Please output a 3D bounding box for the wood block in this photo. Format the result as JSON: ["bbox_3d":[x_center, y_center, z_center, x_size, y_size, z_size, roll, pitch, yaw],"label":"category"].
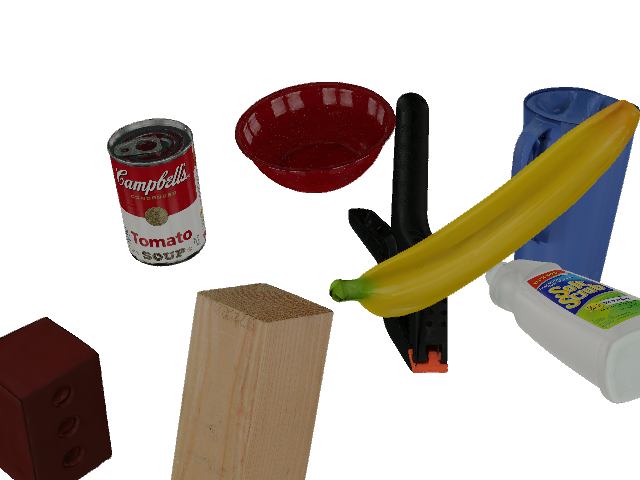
[{"bbox_3d":[-0.064,0.151,0.954,0.090,0.206,0.090,20,17,38],"label":"wood block"}]

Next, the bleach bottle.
[{"bbox_3d":[0.234,0.070,1.026,0.102,0.068,0.251,-15,21,-22],"label":"bleach bottle"}]

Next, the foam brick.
[{"bbox_3d":[-0.155,0.093,0.595,0.051,0.078,0.052,27,42,36],"label":"foam brick"}]

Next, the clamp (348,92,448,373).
[{"bbox_3d":[0.067,0.002,0.825,0.036,0.210,0.165,1,-41,-15],"label":"clamp"}]

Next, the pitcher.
[{"bbox_3d":[0.292,-0.053,1.288,0.149,0.243,0.145,3,26,1],"label":"pitcher"}]

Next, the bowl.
[{"bbox_3d":[-0.004,-0.096,1.080,0.162,0.055,0.162,-4,39,3],"label":"bowl"}]

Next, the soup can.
[{"bbox_3d":[-0.132,-0.039,0.868,0.068,0.102,0.068,-2,37,2],"label":"soup can"}]

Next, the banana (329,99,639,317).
[{"bbox_3d":[0.097,-0.008,0.606,0.198,0.037,0.069,-34,-13,-3],"label":"banana"}]
